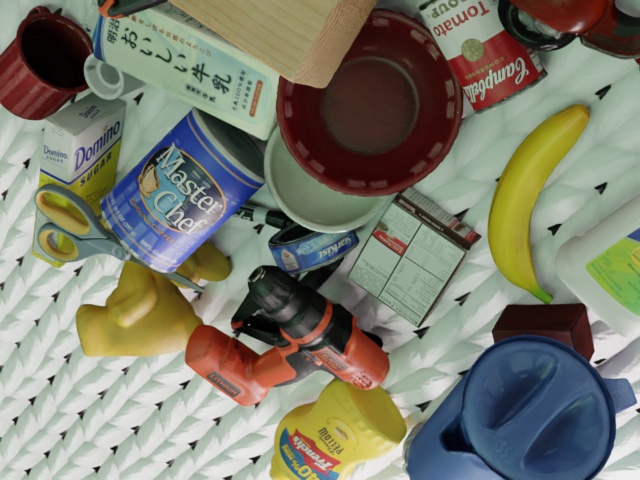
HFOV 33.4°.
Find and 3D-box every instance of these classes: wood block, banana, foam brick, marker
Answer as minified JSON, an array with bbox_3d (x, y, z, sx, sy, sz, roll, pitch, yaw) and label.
[{"bbox_3d":[-0.069,-0.216,0.864,0.206,0.090,0.090,35,103,12],"label":"wood block"},{"bbox_3d":[0.186,-0.033,0.942,0.069,0.037,0.198,5,123,2],"label":"banana"},{"bbox_3d":[0.206,0.093,0.986,0.078,0.052,0.051,-3,115,32],"label":"foam brick"},{"bbox_3d":[-0.081,-0.031,1.109,0.121,0.020,0.020,15,122,22],"label":"marker"}]

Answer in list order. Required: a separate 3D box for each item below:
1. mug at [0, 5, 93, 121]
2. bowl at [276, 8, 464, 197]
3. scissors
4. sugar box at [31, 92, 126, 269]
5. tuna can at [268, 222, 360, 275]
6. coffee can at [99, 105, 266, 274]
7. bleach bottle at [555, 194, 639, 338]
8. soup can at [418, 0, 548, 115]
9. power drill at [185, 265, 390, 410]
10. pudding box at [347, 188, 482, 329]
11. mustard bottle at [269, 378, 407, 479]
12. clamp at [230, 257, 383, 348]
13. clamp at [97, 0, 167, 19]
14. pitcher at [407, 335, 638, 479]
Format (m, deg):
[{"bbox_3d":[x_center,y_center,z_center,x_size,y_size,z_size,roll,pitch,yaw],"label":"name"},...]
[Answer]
[{"bbox_3d":[-0.292,-0.187,1.111,0.082,0.093,0.117,-30,67,43],"label":"mug"},{"bbox_3d":[0.043,-0.119,0.938,0.162,0.055,0.162,0,94,3],"label":"bowl"},{"bbox_3d":[-0.218,0.019,1.108,0.202,0.016,0.096,38,128,1],"label":"scissors"},{"bbox_3d":[-0.260,-0.065,1.148,0.048,0.093,0.176,28,127,12],"label":"sugar box"},{"bbox_3d":[-0.007,0.001,1.040,0.086,0.086,0.034,-13,106,35],"label":"tuna can"},{"bbox_3d":[-0.131,-0.051,1.043,0.140,0.102,0.103,-43,90,14],"label":"coffee can"},{"bbox_3d":[0.311,-0.026,0.854,0.102,0.068,0.251,44,126,0],"label":"bleach bottle"},{"bbox_3d":[0.134,-0.164,0.878,0.069,0.068,0.102,-24,101,37],"label":"soup can"},{"bbox_3d":[-0.049,0.103,1.073,0.188,0.057,0.184,-20,129,41],"label":"power drill"},{"bbox_3d":[0.088,0.017,1.023,0.090,0.039,0.114,35,130,9],"label":"pudding box"},{"bbox_3d":[0.003,0.221,1.172,0.096,0.058,0.192,48,129,0],"label":"mustard bottle"},{"bbox_3d":[-0.024,0.067,1.116,0.172,0.039,0.120,-2,115,27],"label":"clamp"},{"bbox_3d":[-0.122,-0.279,0.945,0.164,0.036,0.210,34,102,8],"label":"clamp"},{"bbox_3d":[0.169,0.183,0.974,0.149,0.145,0.243,28,155,2],"label":"pitcher"}]
